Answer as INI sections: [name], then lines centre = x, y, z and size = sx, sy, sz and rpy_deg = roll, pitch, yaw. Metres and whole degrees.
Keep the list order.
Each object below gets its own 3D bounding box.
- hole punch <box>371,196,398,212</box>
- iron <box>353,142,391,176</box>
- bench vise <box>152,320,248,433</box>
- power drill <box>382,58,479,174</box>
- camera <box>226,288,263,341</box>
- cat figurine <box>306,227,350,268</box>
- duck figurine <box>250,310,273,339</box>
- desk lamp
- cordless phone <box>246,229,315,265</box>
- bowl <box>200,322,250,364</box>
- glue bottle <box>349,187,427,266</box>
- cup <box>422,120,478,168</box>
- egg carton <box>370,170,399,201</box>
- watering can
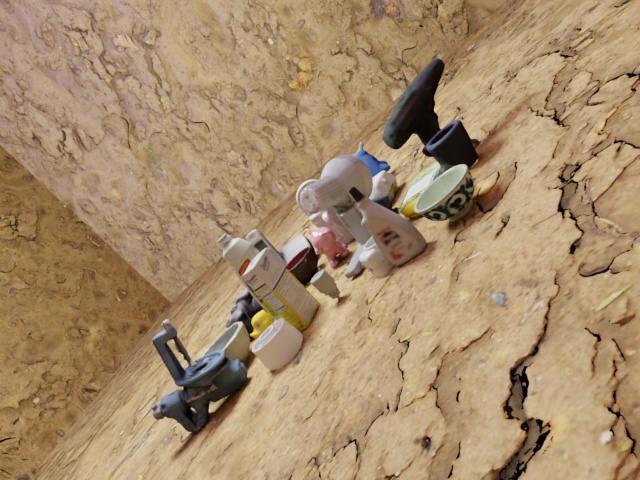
[hole punch]
centre = 0.118, -0.070, 1.399
size = 0.101, 0.091, 0.108
rpy_deg = -49, 12, -22
[iron]
centre = 0.089, -0.171, 1.752
size = 0.258, 0.141, 0.118
rpy_deg = -43, 11, 9
[bench vise]
centre = -0.291, 0.288, 1.212
size = 0.208, 0.220, 0.121
rpy_deg = -47, 11, -16
[power drill]
centre = 0.259, -0.269, 1.310
size = 0.230, 0.208, 0.075
rpy_deg = -46, 11, -11
[camera]
centre = -0.168, 0.176, 1.497
size = 0.136, 0.101, 0.143
rpy_deg = -33, 16, 47
[cat figurine]
centre = 0.013, 0.005, 1.431
size = 0.067, 0.118, 0.127
rpy_deg = -44, 11, 1
[duck figurine]
centre = -0.108, 0.191, 1.262
size = 0.105, 0.086, 0.077
rpy_deg = -49, 12, -23
[desk lamp]
centre = 0.062, -0.064, 1.251
size = 0.117, 0.213, 0.203
rpy_deg = -34, 15, 41
[cordless phone]
centre = -0.113, 0.023, 1.648
size = 0.147, 0.185, 0.094
rpy_deg = -42, 11, 12
[bowl]
centre = -0.223, 0.281, 1.376
size = 0.167, 0.075, 0.167
rpy_deg = -42, 11, 11
[glue bottle]
centre = 0.113, -0.032, 1.050
size = 0.078, 0.173, 0.037
rpy_deg = -37, 13, 32
[cup]
centre = 0.282, -0.189, 1.230
size = 0.117, 0.095, 0.092
rpy_deg = -30, 18, 52
[egg carton]
centre = 0.150, -0.119, 1.523
size = 0.107, 0.069, 0.150
rpy_deg = -36, 13, 36
[watering can]
centre = 0.016, -0.077, 1.525
size = 0.101, 0.194, 0.172
rpy_deg = -46, 11, -10
